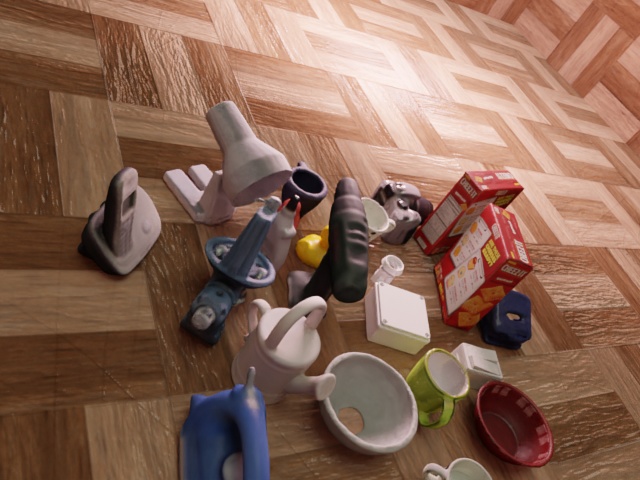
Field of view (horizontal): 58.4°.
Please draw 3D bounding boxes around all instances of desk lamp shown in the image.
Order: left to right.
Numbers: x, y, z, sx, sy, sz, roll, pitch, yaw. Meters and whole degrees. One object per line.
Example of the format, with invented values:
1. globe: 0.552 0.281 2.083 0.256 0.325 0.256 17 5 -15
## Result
1. desk lamp: -0.165 -0.123 1.018 0.118 0.213 0.203 -22 64 -46

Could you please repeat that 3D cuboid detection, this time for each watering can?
1. watering can: -0.044 0.154 0.829 0.173 0.194 0.101 37 38 4

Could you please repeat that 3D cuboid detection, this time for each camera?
1. camera: 0.201 -0.068 1.310 0.137 0.100 0.143 10 44 -27

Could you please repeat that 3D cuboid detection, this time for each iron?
1. iron: -0.094 0.290 0.693 0.119 0.141 0.258 10 44 -27

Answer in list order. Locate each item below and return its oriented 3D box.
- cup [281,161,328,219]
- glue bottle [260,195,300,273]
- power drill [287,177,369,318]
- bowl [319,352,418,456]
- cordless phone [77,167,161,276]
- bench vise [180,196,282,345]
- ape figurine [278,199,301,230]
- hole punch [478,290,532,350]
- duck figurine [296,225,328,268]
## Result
1. cup: -0.046 -0.096 1.169 0.092 0.095 0.117 12 43 -26
2. glue bottle: -0.074 -0.014 1.000 0.037 0.173 0.078 -21 63 -46
3. power drill: 0.018 0.032 0.989 0.076 0.208 0.229 14 42 -23
4. bowl: 0.063 0.263 0.887 0.168 0.074 0.167 20 41 -17
5. cordless phone: -0.289 -0.049 0.875 0.094 0.185 0.147 28 39 -7
6. bench vise: -0.118 0.048 0.867 0.122 0.219 0.207 19 41 -17
7. ape figurine: -0.068 -0.045 1.102 0.076 0.092 0.077 -8 54 -40
8. hole punch: 0.398 0.168 1.211 0.109 0.091 0.101 14 42 -23
9. duck figurine: 0.010 0.004 1.111 0.105 0.086 0.077 1 49 -34
